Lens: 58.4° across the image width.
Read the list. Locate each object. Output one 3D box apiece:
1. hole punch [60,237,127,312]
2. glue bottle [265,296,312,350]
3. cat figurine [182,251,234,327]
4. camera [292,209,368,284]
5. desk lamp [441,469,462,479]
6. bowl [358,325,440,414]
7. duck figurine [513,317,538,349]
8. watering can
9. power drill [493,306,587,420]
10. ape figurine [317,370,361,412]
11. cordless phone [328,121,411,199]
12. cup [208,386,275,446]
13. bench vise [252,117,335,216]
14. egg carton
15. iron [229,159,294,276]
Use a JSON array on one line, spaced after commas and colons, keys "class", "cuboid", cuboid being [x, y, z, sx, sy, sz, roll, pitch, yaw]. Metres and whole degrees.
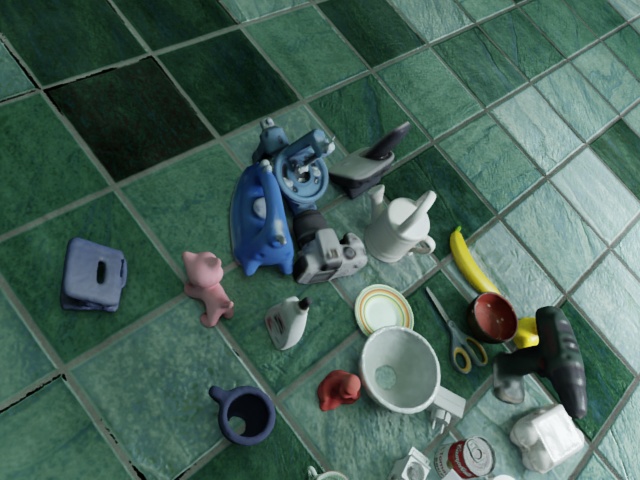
[{"class": "hole punch", "cuboid": [-0.373, 0.057, 0.949, 0.101, 0.091, 0.108, 6, 61, -21]}, {"class": "glue bottle", "cuboid": [-0.049, 0.134, 1.001, 0.037, 0.173, 0.078, -19, 72, -30]}, {"class": "cat figurine", "cuboid": [-0.192, 0.075, 1.003, 0.067, 0.117, 0.127, -28, 77, -33]}, {"class": "camera", "cuboid": [0.010, 0.004, 1.142, 0.143, 0.100, 0.136, -8, 67, -27]}, {"class": "desk lamp", "cuboid": [0.198, 0.480, 0.901, 0.118, 0.213, 0.203, -29, 78, -33]}, {"class": "bowl", "cuboid": [0.138, 0.251, 1.082, 0.168, 0.074, 0.167, 11, 60, -19]}, {"class": "duck figurine", "cuboid": [0.480, 0.198, 1.256, 0.105, 0.086, 0.077, -26, 76, -32]}, {"class": "watering can", "cuboid": [0.168, -0.040, 1.179, 0.173, 0.193, 0.101, 23, 57, -11]}, {"class": "power drill", "cuboid": [0.434, 0.255, 1.130, 0.076, 0.208, 0.229, 16, 58, -15]}, {"class": "ape figurine", "cuboid": [0.041, 0.265, 1.021, 0.078, 0.092, 0.076, 24, 56, -10]}, {"class": "cordless phone", "cuboid": [0.111, -0.185, 1.237, 0.094, 0.184, 0.148, 46, 55, 5]}, {"class": "cup", "cuboid": [-0.139, 0.284, 0.928, 0.118, 0.094, 0.092, 37, 55, -2]}, {"class": "bench vise", "cuboid": [-0.057, -0.165, 1.130, 0.207, 0.219, 0.122, 42, 55, 2]}, {"class": "egg carton", "cuboid": [0.456, 0.395, 1.149, 0.151, 0.069, 0.107, -16, 71, -30]}, {"class": "iron", "cuboid": [-0.107, -0.066, 1.103, 0.119, 0.141, 0.258, -1, 64, -24]}]
